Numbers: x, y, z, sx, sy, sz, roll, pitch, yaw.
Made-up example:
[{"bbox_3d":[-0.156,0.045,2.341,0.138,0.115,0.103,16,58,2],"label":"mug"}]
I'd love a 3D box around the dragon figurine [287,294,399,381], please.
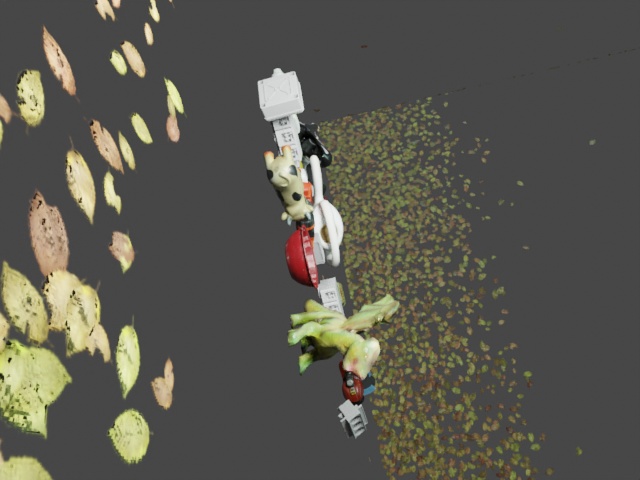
[{"bbox_3d":[0.058,0.180,1.120,0.416,0.242,0.121,-80,153,-72],"label":"dragon figurine"}]

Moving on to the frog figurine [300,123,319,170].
[{"bbox_3d":[-0.073,-0.327,1.814,0.156,0.122,0.140,-59,-144,38],"label":"frog figurine"}]

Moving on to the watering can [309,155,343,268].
[{"bbox_3d":[0.005,-0.082,1.636,0.223,0.104,0.349,149,-71,-77],"label":"watering can"}]
